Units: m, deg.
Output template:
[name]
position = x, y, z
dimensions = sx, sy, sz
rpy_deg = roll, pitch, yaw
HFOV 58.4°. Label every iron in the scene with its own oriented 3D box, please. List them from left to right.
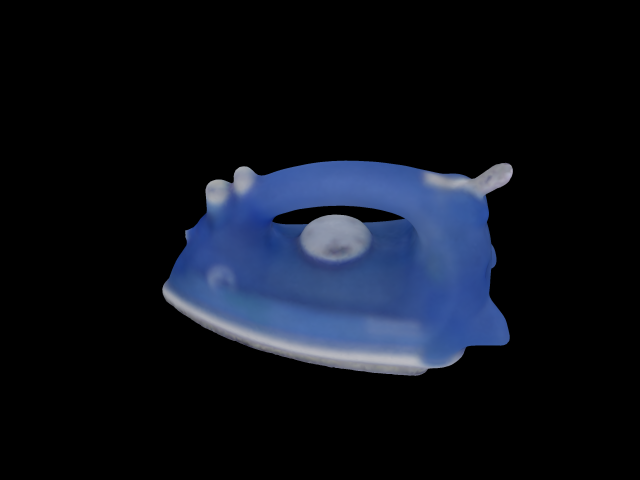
[iron]
position = 0.004, 0.001, 0.400
dimensions = 0.258, 0.141, 0.118
rpy_deg = 4, 39, 5
